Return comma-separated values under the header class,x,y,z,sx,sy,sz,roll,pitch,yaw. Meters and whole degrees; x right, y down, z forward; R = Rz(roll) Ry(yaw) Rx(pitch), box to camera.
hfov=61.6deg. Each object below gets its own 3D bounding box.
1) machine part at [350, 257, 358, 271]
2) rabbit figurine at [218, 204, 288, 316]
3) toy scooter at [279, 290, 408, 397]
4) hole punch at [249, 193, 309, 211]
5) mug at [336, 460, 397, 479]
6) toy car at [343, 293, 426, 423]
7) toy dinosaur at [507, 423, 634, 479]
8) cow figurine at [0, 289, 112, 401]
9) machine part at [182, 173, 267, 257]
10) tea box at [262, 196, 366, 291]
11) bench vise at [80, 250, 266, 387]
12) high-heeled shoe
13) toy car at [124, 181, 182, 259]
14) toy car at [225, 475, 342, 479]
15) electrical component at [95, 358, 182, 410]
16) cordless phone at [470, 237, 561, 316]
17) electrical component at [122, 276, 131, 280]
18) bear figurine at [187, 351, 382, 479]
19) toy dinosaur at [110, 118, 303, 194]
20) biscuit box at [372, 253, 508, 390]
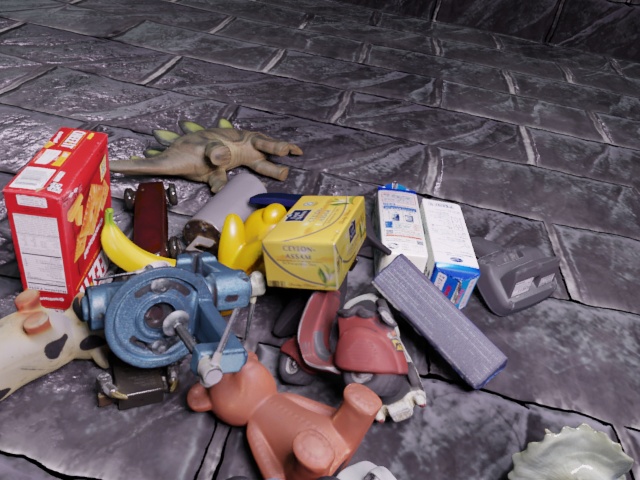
class,x,y,z,sx,sy,sz,roll,pitch,yaw
machine part,0.043,0.012,0.920,0.084,0.039,0.139,19,40,25
rabbit figurine,-0.099,0.037,0.780,0.122,0.162,0.173,37,60,13
toy scooter,0.027,0.115,0.657,0.184,0.135,0.075,-3,-16,38
hole punch,-0.049,-0.047,0.916,0.142,0.092,0.116,4,30,24
mug,0.056,0.268,0.530,0.081,0.109,0.107,-19,33,-24
toy car,0.080,0.151,0.716,0.073,0.056,0.202,-22,41,3
toy dinosaur,0.236,0.328,0.487,0.192,0.131,0.405,18,40,30
cow figurine,-0.324,0.124,0.629,0.195,0.127,0.086,-30,50,-23
machine part,-0.157,-0.045,0.913,0.079,0.079,0.243,18,38,11
tea box,-0.001,-0.002,0.719,0.098,0.068,0.170,2,25,15
bench vise,-0.139,0.089,0.604,0.223,0.128,0.241,8,14,-34
high-heeled shoe,-0.004,0.037,0.823,0.249,0.086,0.145,-34,45,-24
toy car,-0.276,-0.026,0.879,0.089,0.053,0.202,-10,43,-9
toy car,-0.031,0.282,0.484,0.162,0.102,0.109,0,38,9
electrical component,-0.213,0.165,0.642,0.102,0.045,0.078,-1,38,-22
cordless phone,0.298,0.041,0.924,0.146,0.088,0.184,-14,32,-29
electrical component,-0.243,0.090,0.723,0.021,0.094,0.063,-20,8,-29
bear figurine,-0.049,0.182,0.598,0.196,0.131,0.120,38,43,24
toy dinosaur,-0.224,-0.162,1.039,0.471,0.105,0.199,-14,34,-42
biscuit box,0.163,0.112,0.741,0.063,0.059,0.203,-43,69,1
